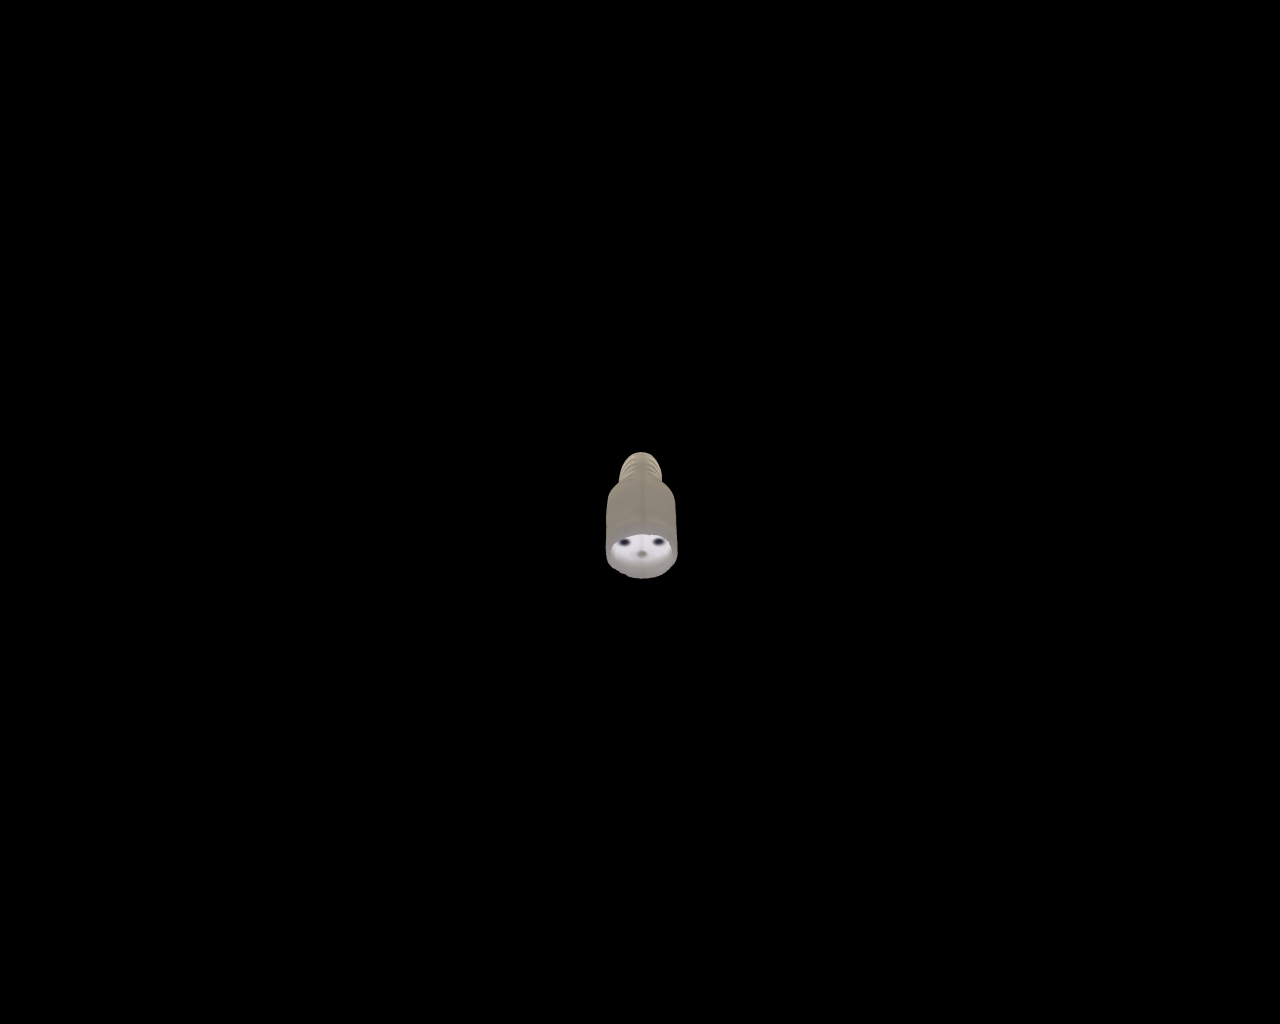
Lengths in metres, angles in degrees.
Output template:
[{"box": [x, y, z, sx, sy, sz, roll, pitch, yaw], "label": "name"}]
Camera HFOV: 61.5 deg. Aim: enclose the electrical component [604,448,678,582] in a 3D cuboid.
[{"box": [0.001, -0.003, 0.650, 0.043, 0.081, 0.043, 0, -43, 0], "label": "electrical component"}]
